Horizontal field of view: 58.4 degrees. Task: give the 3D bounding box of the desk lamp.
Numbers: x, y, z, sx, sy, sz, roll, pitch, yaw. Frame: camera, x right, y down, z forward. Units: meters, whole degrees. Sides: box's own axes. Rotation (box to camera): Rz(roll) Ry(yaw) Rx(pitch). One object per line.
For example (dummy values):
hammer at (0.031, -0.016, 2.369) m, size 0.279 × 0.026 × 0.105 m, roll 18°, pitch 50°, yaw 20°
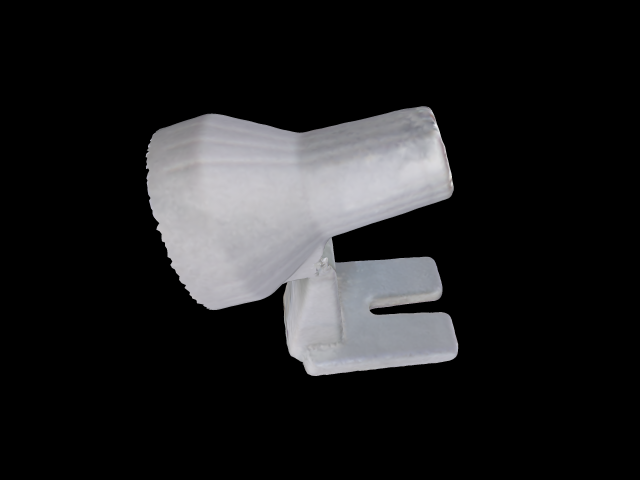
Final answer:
desk lamp at (0.004, 0.001, 0.400) m, size 0.203 × 0.214 × 0.118 m, roll -5°, pitch 53°, yaw -4°
